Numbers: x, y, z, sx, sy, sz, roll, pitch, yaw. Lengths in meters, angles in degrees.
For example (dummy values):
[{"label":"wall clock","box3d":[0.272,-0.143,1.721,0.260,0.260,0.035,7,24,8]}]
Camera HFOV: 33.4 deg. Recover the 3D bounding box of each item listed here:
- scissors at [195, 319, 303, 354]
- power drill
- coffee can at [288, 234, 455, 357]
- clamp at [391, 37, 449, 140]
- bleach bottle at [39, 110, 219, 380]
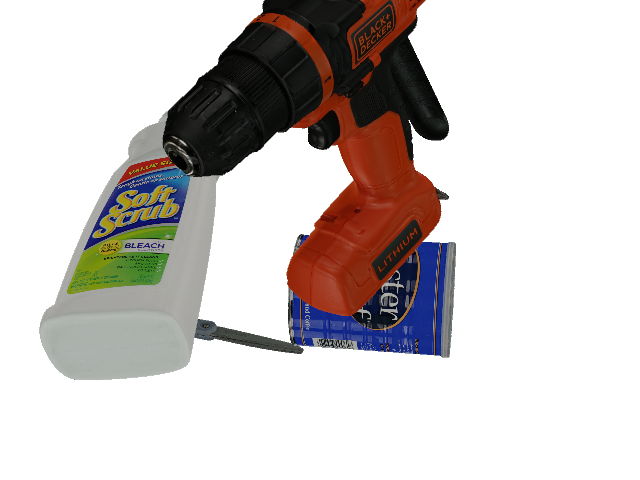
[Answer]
[{"label":"scissors","box3d":[-0.117,0.075,1.039,0.201,0.016,0.096,3,32,-2]},{"label":"power drill","box3d":[0.004,-0.047,0.566,0.057,0.187,0.184,28,58,31]},{"label":"coffee can","box3d":[0.048,0.049,0.956,0.140,0.103,0.102,3,0,8]},{"label":"clamp","box3d":[0.033,-0.174,0.749,0.209,0.164,0.036,26,-26,-14]},{"label":"bleach bottle","box3d":[-0.131,-0.013,0.796,0.102,0.068,0.250,-5,42,6]}]
